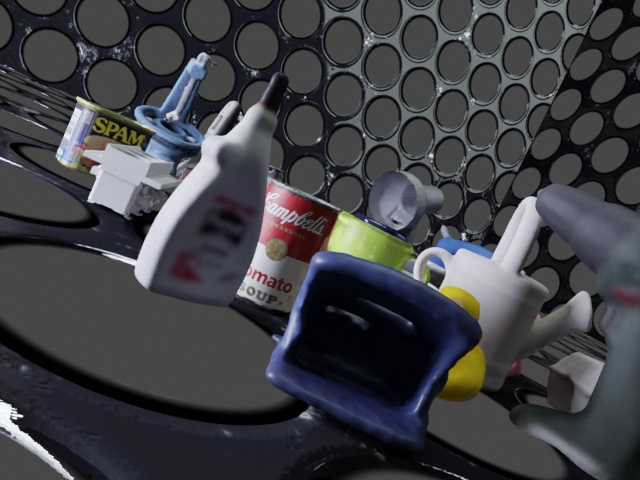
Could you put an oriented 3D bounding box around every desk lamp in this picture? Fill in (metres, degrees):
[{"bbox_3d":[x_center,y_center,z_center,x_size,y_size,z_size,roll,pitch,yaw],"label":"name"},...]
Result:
[{"bbox_3d":[0.177,-0.030,1.216,0.117,0.213,0.204,29,6,36],"label":"desk lamp"}]

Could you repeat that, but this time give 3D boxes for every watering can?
[{"bbox_3d":[0.188,0.050,0.590,0.173,0.194,0.101,24,5,-11],"label":"watering can"}]

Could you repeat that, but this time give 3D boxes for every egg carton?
[{"bbox_3d":[0.306,0.175,0.587,0.107,0.069,0.150,24,5,-11],"label":"egg carton"}]

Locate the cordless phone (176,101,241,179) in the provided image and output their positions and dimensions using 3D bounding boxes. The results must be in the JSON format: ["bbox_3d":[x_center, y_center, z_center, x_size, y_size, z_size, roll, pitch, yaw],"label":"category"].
[{"bbox_3d":[-0.189,-0.170,1.048,0.094,0.185,0.147,22,6,-32],"label":"cordless phone"}]

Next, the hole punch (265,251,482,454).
[{"bbox_3d":[0.030,0.057,0.349,0.108,0.091,0.101,25,5,2],"label":"hole punch"}]

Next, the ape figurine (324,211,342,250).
[{"bbox_3d":[0.007,0.003,0.768,0.078,0.092,0.076,24,6,-18],"label":"ape figurine"}]

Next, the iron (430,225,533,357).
[{"bbox_3d":[0.287,0.082,1.022,0.257,0.141,0.119,28,6,29],"label":"iron"}]

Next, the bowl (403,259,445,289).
[{"bbox_3d":[0.125,0.053,0.917,0.167,0.075,0.167,25,5,-2],"label":"bowl"}]

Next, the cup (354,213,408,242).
[{"bbox_3d":[0.103,0.012,1.107,0.117,0.095,0.092,27,6,21],"label":"cup"}]

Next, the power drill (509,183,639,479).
[{"bbox_3d":[0.248,0.082,0.476,0.228,0.208,0.076,29,6,32],"label":"power drill"}]

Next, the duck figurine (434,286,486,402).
[{"bbox_3d":[0.107,0.082,0.483,0.105,0.086,0.077,22,6,-31],"label":"duck figurine"}]

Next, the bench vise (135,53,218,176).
[{"bbox_3d":[-0.252,-0.208,0.941,0.122,0.220,0.206,20,7,-44],"label":"bench vise"}]

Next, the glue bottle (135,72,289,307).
[{"bbox_3d":[-0.063,-0.039,0.407,0.078,0.173,0.037,20,7,-46],"label":"glue bottle"}]

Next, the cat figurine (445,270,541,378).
[{"bbox_3d":[0.204,0.089,0.700,0.127,0.118,0.067,28,6,29],"label":"cat figurine"}]
